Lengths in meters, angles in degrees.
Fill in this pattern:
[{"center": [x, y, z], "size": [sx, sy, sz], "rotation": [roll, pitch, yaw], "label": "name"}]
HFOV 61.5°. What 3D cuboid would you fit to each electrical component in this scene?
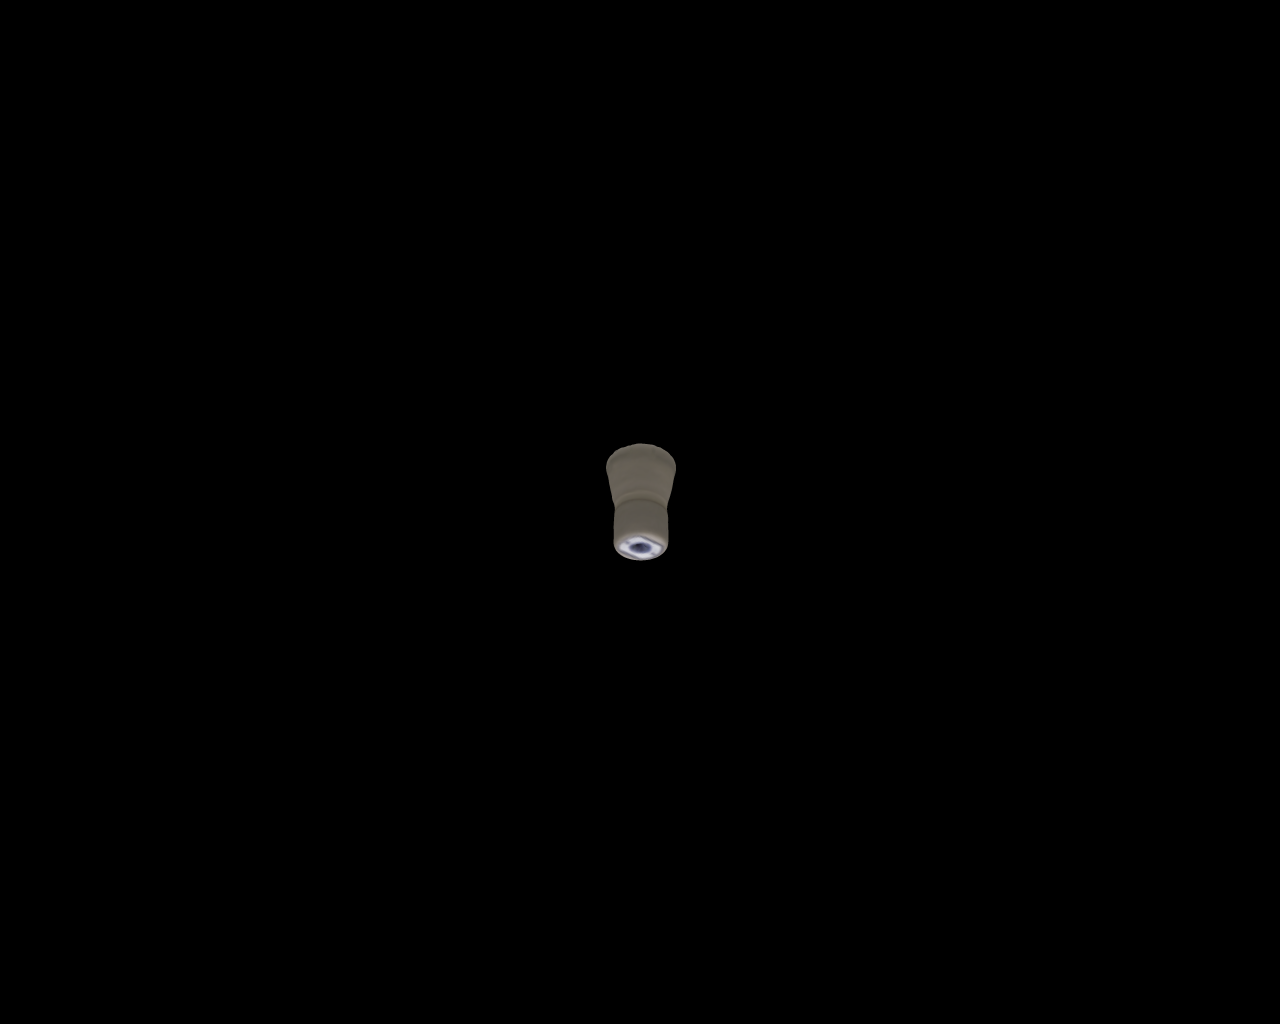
[{"center": [0.001, -0.003, 0.650], "size": [0.044, 0.065, 0.044], "rotation": [0, -34, 0], "label": "electrical component"}]
